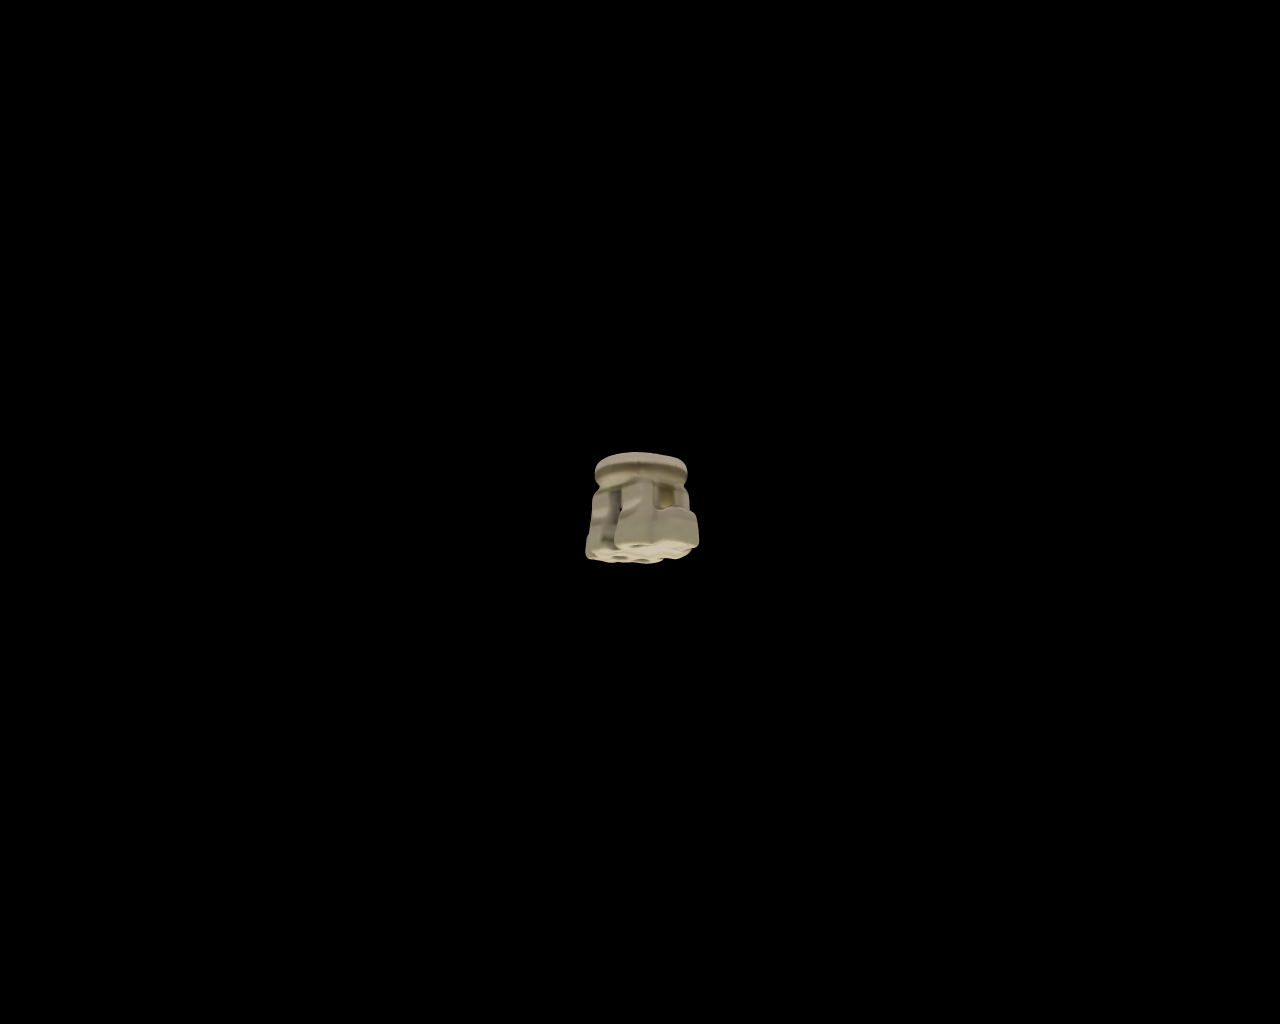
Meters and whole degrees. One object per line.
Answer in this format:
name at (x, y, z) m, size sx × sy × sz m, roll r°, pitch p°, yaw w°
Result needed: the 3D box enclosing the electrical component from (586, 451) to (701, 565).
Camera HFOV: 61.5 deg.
electrical component at (0.001, -0.003, 0.650) m, size 0.058 × 0.057 × 0.078 m, roll 14°, pitch -20°, yaw -42°
